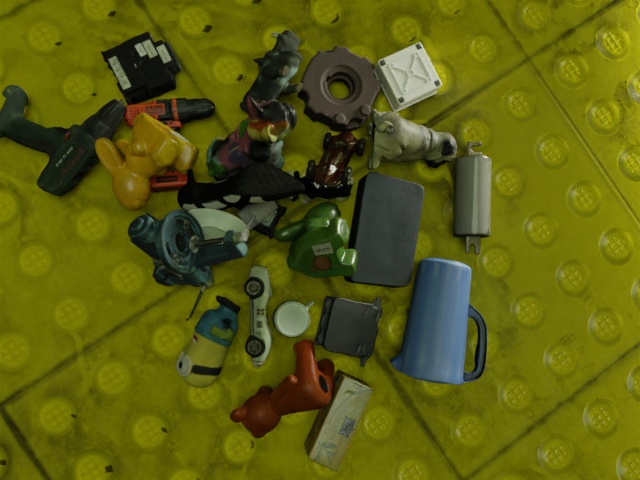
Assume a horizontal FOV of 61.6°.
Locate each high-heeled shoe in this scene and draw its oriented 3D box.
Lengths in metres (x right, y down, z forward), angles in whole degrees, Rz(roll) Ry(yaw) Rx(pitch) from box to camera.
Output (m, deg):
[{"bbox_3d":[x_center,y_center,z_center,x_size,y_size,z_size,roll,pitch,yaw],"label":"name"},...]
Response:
[{"bbox_3d":[-0.155,-0.078,1.038,0.249,0.145,0.086,9,57,1],"label":"high-heeled shoe"}]

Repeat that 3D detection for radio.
[{"bbox_3d":[0.134,-0.016,1.119,0.131,0.073,0.229,10,86,-6],"label":"radio"}]

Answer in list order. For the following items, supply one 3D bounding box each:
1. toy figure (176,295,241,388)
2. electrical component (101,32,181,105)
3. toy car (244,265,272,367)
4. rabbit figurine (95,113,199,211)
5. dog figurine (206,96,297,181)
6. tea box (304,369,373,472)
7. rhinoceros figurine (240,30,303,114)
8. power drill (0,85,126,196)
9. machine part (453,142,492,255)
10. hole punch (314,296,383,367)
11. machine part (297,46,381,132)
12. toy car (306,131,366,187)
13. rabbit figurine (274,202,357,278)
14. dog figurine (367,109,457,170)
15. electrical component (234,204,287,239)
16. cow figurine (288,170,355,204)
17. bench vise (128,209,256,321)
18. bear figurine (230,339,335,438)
[{"bbox_3d":[-0.213,0.202,1.058,0.089,0.082,0.180,30,80,-1],"label":"toy figure"},{"bbox_3d":[-0.358,-0.352,1.101,0.134,0.058,0.115,-25,90,-8],"label":"electrical component"},{"bbox_3d":[-0.122,0.151,1.074,0.056,0.073,0.201,-1,85,-6],"label":"toy car"},{"bbox_3d":[-0.339,-0.142,1.004,0.162,0.122,0.173,31,102,5],"label":"rabbit figurine"},{"bbox_3d":[-0.136,-0.191,1.032,0.191,0.219,0.108,-25,85,-9],"label":"dog figurine"},{"bbox_3d":[0.035,0.353,1.063,0.068,0.098,0.169,24,84,-3],"label":"tea box"},{"bbox_3d":[-0.094,-0.338,1.112,0.112,0.073,0.190,34,97,40],"label":"rhinoceros figurine"},{"bbox_3d":[-0.521,-0.219,1.059,0.207,0.086,0.232,30,92,-8],"label":"power drill"},{"bbox_3d":[0.323,-0.090,1.143,0.079,0.079,0.243,2,85,-6],"label":"machine part"},{"bbox_3d":[0.054,0.175,1.092,0.116,0.092,0.142,16,80,-17],"label":"hole punch"},{"bbox_3d":[0.041,-0.322,1.143,0.179,0.056,0.179,1,84,-6],"label":"machine part"},{"bbox_3d":[0.034,-0.167,1.074,0.089,0.202,0.053,15,125,9],"label":"toy car"},{"bbox_3d":[-0.002,-0.003,1.080,0.159,0.170,0.121,-19,124,18],"label":"rabbit figurine"},{"bbox_3d":[0.197,-0.205,1.097,0.191,0.172,0.121,0,96,1],"label":"dog figurine"},{"bbox_3d":[-0.135,-0.059,1.104,0.119,0.048,0.075,23,82,-3],"label":"electrical component"},{"bbox_3d":[-0.017,-0.110,1.098,0.167,0.098,0.068,-3,92,-7],"label":"cow figurine"},{"bbox_3d":[-0.226,0.026,0.994,0.241,0.223,0.129,-10,41,26],"label":"bench vise"},{"bbox_3d":[-0.073,0.302,1.061,0.196,0.132,0.120,-27,126,20],"label":"bear figurine"}]
